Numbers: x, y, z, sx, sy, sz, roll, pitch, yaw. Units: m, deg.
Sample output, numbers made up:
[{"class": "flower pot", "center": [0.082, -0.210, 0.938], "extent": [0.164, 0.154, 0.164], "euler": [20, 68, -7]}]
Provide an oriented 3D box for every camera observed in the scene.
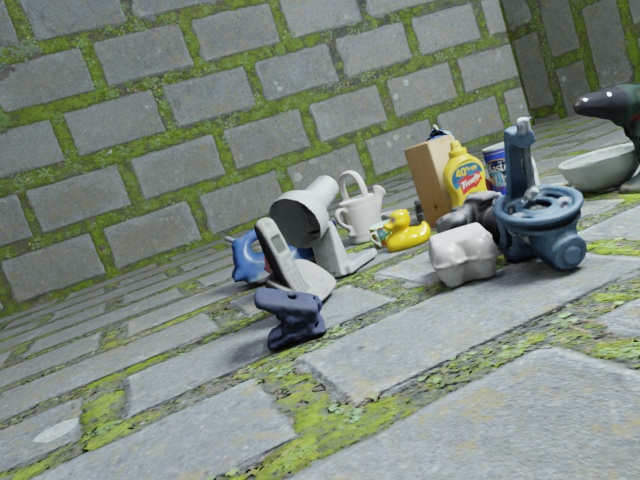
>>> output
[{"class": "camera", "center": [0.299, -0.033, 1.033], "extent": [0.143, 0.101, 0.136], "euler": [-21, 9, -15]}]

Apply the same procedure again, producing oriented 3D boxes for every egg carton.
[{"class": "egg carton", "center": [0.231, 0.022, 0.929], "extent": [0.107, 0.069, 0.150], "euler": [-17, 8, 8]}]

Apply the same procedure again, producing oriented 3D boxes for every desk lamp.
[{"class": "desk lamp", "center": [0.005, -0.023, 1.226], "extent": [0.117, 0.213, 0.204], "euler": [-12, 10, 36]}]

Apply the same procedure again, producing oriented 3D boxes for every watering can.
[{"class": "watering can", "center": [0.107, -0.096, 1.547], "extent": [0.100, 0.194, 0.173], "euler": [-13, 10, 34]}]

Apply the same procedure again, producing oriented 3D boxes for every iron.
[{"class": "iron", "center": [-0.112, 0.019, 1.458], "extent": [0.258, 0.141, 0.118], "euler": [-20, 9, -12]}]

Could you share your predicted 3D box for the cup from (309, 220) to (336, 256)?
[{"class": "cup", "center": [0.013, 0.005, 1.438], "extent": [0.091, 0.095, 0.118], "euler": [-12, 11, 39]}]

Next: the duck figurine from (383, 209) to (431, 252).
[{"class": "duck figurine", "center": [0.192, -0.028, 1.292], "extent": [0.104, 0.086, 0.077], "euler": [-18, 8, 7]}]

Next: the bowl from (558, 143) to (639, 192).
[{"class": "bowl", "center": [0.596, -0.145, 1.208], "extent": [0.167, 0.075, 0.167], "euler": [-18, 8, 3]}]

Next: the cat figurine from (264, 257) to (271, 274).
[{"class": "cat figurine", "center": [-0.094, 0.051, 1.291], "extent": [0.067, 0.118, 0.128], "euler": [-19, 8, -1]}]

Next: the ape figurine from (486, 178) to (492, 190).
[{"class": "ape figurine", "center": [0.427, -0.146, 1.531], "extent": [0.077, 0.092, 0.076], "euler": [-16, 9, 17]}]

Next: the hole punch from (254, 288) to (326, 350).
[{"class": "hole punch", "center": [-0.047, 0.109, 0.899], "extent": [0.101, 0.091, 0.108], "euler": [-19, 8, -2]}]

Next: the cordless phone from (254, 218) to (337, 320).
[{"class": "cordless phone", "center": [-0.051, 0.037, 1.047], "extent": [0.094, 0.185, 0.148], "euler": [-15, 9, 24]}]

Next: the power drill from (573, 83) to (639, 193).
[{"class": "power drill", "center": [0.603, -0.202, 1.096], "extent": [0.230, 0.208, 0.075], "euler": [-21, 9, -15]}]

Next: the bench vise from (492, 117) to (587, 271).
[{"class": "bench vise", "center": [0.293, -0.067, 0.855], "extent": [0.122, 0.220, 0.207], "euler": [-22, 9, -21]}]

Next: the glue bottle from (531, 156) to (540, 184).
[{"class": "glue bottle", "center": [0.420, -0.130, 1.153], "extent": [0.037, 0.173, 0.078], "euler": [-16, 9, 19]}]
